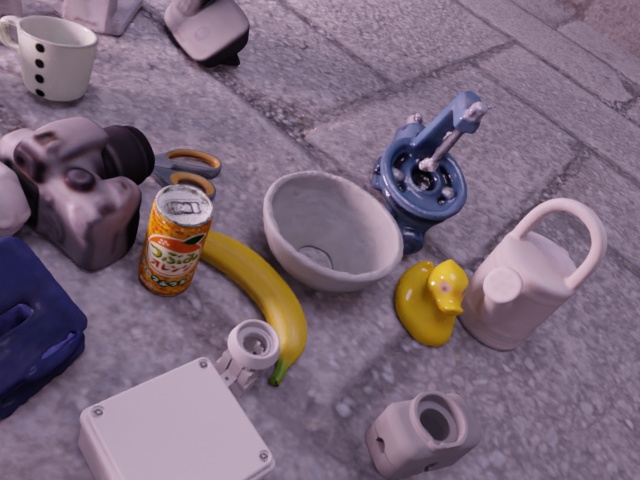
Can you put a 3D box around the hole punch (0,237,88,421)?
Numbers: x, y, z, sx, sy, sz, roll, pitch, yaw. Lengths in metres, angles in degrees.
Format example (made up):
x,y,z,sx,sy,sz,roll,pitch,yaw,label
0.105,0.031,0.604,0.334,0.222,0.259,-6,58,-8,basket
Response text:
x,y,z,sx,sy,sz,roll,pitch,yaw,label
-0.241,0.066,0.435,0.101,0.091,0.109,34,41,7,hole punch

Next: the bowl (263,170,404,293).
x,y,z,sx,sy,sz,roll,pitch,yaw,label
0.006,0.002,0.652,0.168,0.074,0.167,16,42,-15,bowl

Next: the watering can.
x,y,z,sx,sy,sz,roll,pitch,yaw,label
0.244,0.039,0.658,0.101,0.194,0.173,34,41,7,watering can

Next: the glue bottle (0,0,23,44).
x,y,z,sx,sy,sz,roll,pitch,yaw,label
-0.393,-0.317,0.676,0.078,0.173,0.037,-7,52,-34,glue bottle

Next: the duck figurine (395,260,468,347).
x,y,z,sx,sy,sz,roll,pitch,yaw,label
0.136,0.058,0.660,0.078,0.086,0.104,12,43,-19,duck figurine

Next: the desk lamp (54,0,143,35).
x,y,z,sx,sy,sz,roll,pitch,yaw,label
-0.304,-0.397,0.776,0.118,0.213,0.203,18,42,-13,desk lamp

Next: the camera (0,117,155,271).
x,y,z,sx,sy,sz,roll,pitch,yaw,label
-0.222,-0.067,0.573,0.143,0.100,0.137,39,42,12,camera

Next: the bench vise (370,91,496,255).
x,y,z,sx,sy,sz,roll,pitch,yaw,label
0.129,-0.117,0.732,0.122,0.219,0.207,4,46,-26,bench vise

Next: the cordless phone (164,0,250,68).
x,y,z,sx,sy,sz,roll,pitch,yaw,label
-0.155,-0.367,0.852,0.094,0.185,0.147,-17,58,-40,cordless phone

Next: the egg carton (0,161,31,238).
x,y,z,sx,sy,sz,roll,pitch,yaw,label
-0.341,-0.046,0.508,0.150,0.069,0.107,34,41,6,egg carton
